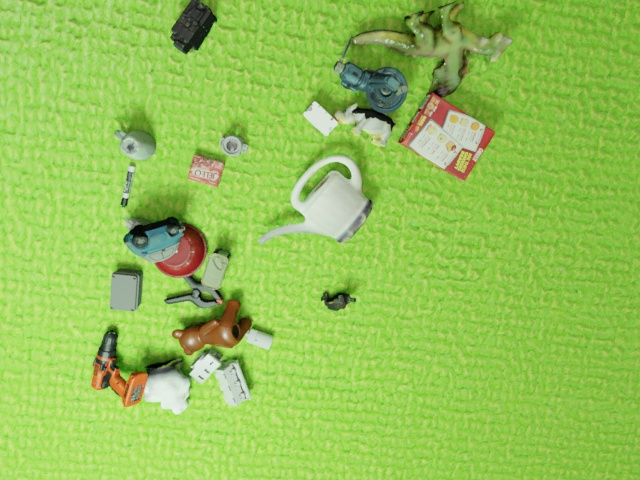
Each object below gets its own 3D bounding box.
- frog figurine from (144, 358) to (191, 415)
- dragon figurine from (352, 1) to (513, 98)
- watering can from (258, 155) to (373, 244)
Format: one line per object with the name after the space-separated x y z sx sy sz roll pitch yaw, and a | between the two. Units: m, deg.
-0.447 0.442 1.511 0.138 0.122 0.160 -14 89 -19 | frog figurine
0.314 -0.507 1.412 0.409 0.124 0.239 -16 108 9 | dragon figurine
0.004 -0.073 1.454 0.223 0.105 0.346 39 95 -9 | watering can
